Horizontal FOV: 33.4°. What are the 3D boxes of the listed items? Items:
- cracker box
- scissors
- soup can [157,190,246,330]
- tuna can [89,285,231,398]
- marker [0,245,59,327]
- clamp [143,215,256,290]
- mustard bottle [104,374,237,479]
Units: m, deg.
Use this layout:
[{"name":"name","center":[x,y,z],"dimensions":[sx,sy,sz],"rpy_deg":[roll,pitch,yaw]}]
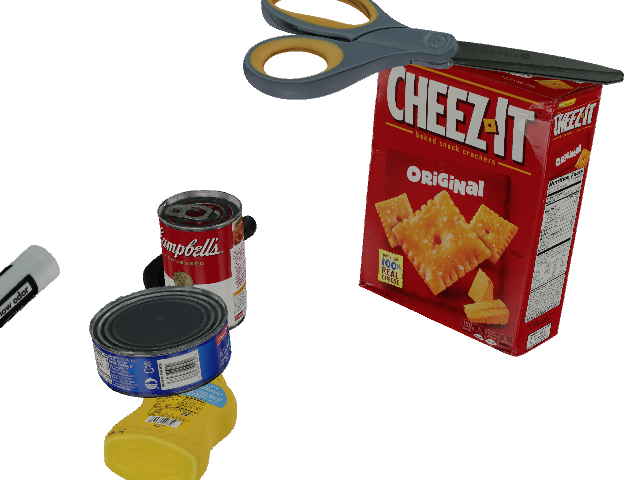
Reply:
[{"name":"cracker box","center":[0.117,-0.037,0.840],"dimensions":[0.164,0.214,0.071],"rpy_deg":[25,33,37]},{"name":"scissors","center":[0.046,-0.091,0.561],"dimensions":[0.202,0.096,0.016],"rpy_deg":[25,-32,23]},{"name":"soup can","center":[-0.096,0.018,0.876],"dimensions":[0.068,0.102,0.068],"rpy_deg":[0,29,0]},{"name":"tuna can","center":[-0.099,0.062,0.667],"dimensions":[0.086,0.034,0.086],"rpy_deg":[-4,25,2]},{"name":"marker","center":[-0.158,0.044,0.455],"dimensions":[0.020,0.020,0.121],"rpy_deg":[0,36,38]},{"name":"clamp","center":[-0.146,0.020,1.244],"dimensions":[0.120,0.039,0.171],"rpy_deg":[-8,37,20]},{"name":"mustard bottle","center":[-0.137,0.178,1.075],"dimensions":[0.096,0.058,0.191],"rpy_deg":[7,19,12]}]
